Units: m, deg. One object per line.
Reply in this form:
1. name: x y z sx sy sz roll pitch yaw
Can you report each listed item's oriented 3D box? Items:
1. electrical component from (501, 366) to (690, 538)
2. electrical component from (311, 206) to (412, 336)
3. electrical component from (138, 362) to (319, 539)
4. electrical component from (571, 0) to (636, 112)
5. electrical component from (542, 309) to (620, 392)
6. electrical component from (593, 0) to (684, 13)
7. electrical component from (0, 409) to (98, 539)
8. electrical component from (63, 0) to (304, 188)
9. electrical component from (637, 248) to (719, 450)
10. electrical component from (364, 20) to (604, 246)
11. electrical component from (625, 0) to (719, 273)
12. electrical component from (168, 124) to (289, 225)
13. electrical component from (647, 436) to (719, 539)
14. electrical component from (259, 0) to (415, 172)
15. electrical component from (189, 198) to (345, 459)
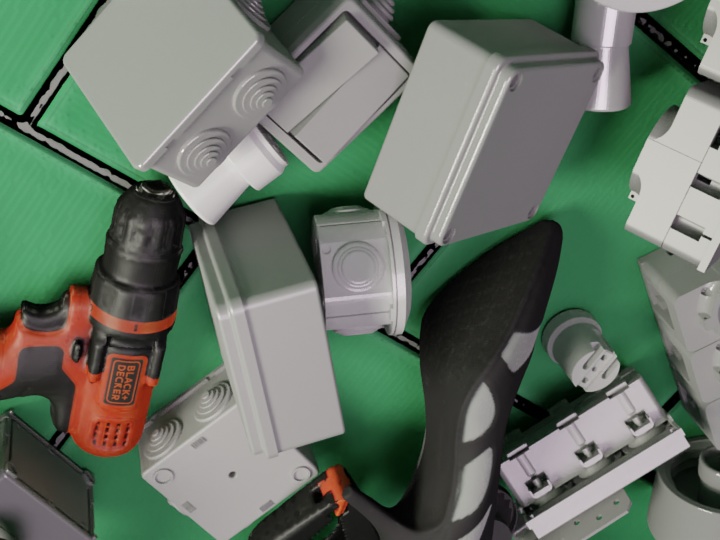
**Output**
1. electrical component: 0.158 0.125 0.757 0.121 0.078 0.063 -33 94 5
2. electrical component: 0.000 0.000 0.633 0.051 0.080 0.080 -5 121 -6
3. electrical component: -0.086 0.119 0.700 0.100 0.048 0.099 -37 122 6
4. electrical component: 0.138 -0.128 0.618 0.044 0.044 0.065 -4 116 -13
5. electrical component: 0.150 0.055 0.727 0.040 0.046 0.040 -7 122 -12
6. electrical component: 0.143 -0.197 0.566 0.108 0.060 0.108 -7 122 -12
7. electrical component: -0.210 0.147 0.672 0.061 0.061 0.096 -35 123 7
8. electrical component: -0.088 -0.102 0.538 0.100 0.099 0.048 -45 151 13
9. electrical component: 0.262 0.044 0.743 0.089 0.061 0.150 -26 123 1
10. electrical component: 0.069 -0.077 0.588 0.109 0.056 0.108 -17 136 -50
11. electrical component: 0.222 -0.104 0.611 0.105 0.060 0.186 -24 139 -56
12. electrical component: -0.074 -0.059 0.597 0.055 0.045 0.045 -36 123 6
13. electrical component: 0.269 0.164 0.793 0.108 0.108 0.060 -9 116 -11
14. electrical component: -0.014 -0.109 0.574 0.096 0.061 0.062 -43 122 11
15. electrical component: -0.054 0.031 0.619 0.056 0.108 0.108 -15 123 -9
